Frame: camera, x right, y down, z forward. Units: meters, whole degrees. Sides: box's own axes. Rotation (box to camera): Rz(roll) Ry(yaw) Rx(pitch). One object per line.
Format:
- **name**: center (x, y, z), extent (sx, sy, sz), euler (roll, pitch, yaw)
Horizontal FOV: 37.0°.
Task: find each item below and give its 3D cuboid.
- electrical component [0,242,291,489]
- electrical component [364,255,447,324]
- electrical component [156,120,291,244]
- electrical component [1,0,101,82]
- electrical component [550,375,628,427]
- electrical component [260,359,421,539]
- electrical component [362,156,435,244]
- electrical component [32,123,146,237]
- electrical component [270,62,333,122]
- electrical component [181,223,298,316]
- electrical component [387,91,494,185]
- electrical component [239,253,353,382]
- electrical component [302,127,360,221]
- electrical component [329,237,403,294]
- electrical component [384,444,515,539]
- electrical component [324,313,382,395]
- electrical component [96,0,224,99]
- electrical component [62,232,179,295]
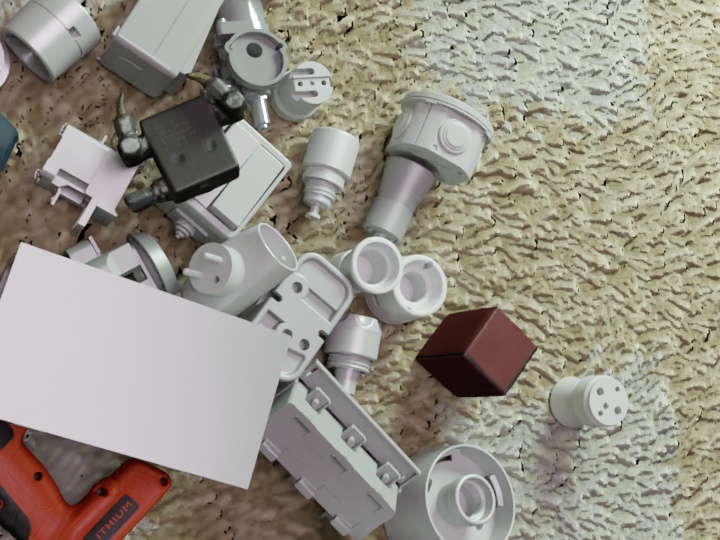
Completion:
- **electrical component**: center (-0.153, 0.066, 0.707), extent (0.186, 0.060, 0.105), euler (21, 75, -22)
- **electrical component**: center (0.038, 0.015, 0.873), extent (0.055, 0.047, 0.055), euler (3, 82, -25)
- **electrical component**: center (-0.106, -0.061, 0.809), extent (0.062, 0.061, 0.096), euler (42, 68, -15)
- **electrical component**: center (-0.223, -0.169, 0.773), extent (0.055, 0.055, 0.047), euler (46, 71, -13)
- **electrical component**: center (0.198, 0.114, 0.930), extent (0.045, 0.055, 0.045), euler (4, 82, -25)
- **electrical component**: center (-0.024, 0.139, 0.812), extent (0.079, 0.063, 0.121), euler (-38, 103, 17)
- **electrical component**: center (0.029, -0.055, 0.883), extent (0.044, 0.044, 0.065), euler (29, 77, -19)
- **electrical component**: center (-0.197, -0.069, 0.778), extent (0.064, 0.042, 0.081), euler (31, 71, -17)
- **electrical component**: center (-0.046, -0.143, 0.856), extent (0.040, 0.046, 0.040), euler (4, 81, -25)
- **electrical component**: center (-0.096, 0.002, 0.771), extent (0.043, 0.077, 0.079), euler (60, 18, 23)
- **electrical component**: center (0.065, -0.109, 0.886), extent (0.080, 0.080, 0.051), euler (28, 78, -19)
- **electrical component**: center (-0.056, 0.038, 0.819), extent (0.054, 0.059, 0.095), euler (41, 68, -15)
- **electrical component**: center (-0.027, -0.078, 0.859), extent (0.040, 0.040, 0.078), euler (21, 75, -21)
- **electrical component**: center (0.000, 0.000, 0.847), extent (0.044, 0.065, 0.044), euler (3, 82, -25)
- **electrical component**: center (0.074, 0.191, 0.871), extent (0.099, 0.064, 0.099), euler (13, 65, -30)
- **electrical component**: center (-0.008, 0.067, 0.847), extent (0.043, 0.043, 0.062), euler (15, 78, -23)
- **electrical component**: center (-0.143, -0.184, 0.808), extent (0.061, 0.062, 0.096), euler (33, 71, -17)
- **electrical component**: center (-0.168, 0.008, 0.773), extent (0.057, 0.058, 0.078), euler (-31, 96, -22)
